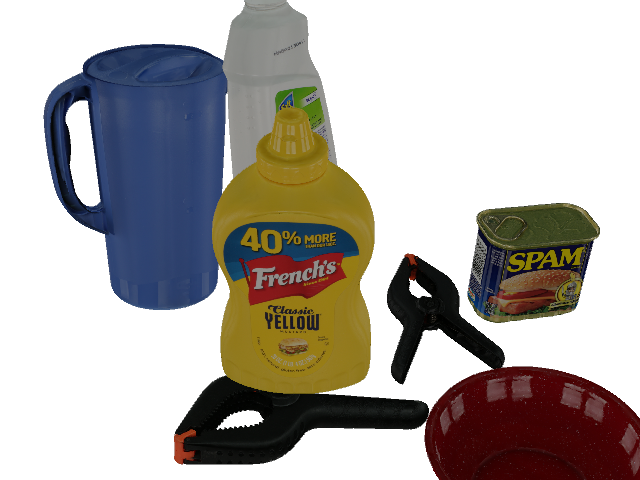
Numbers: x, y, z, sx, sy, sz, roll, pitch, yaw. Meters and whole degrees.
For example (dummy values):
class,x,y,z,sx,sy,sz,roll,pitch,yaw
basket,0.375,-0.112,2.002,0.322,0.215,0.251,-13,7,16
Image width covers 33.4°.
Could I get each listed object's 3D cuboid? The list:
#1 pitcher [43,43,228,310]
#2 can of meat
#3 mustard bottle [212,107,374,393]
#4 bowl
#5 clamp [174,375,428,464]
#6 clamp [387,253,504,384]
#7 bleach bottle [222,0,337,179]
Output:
class,x,y,z,sx,sy,sz,roll,pitch,yaw
pitcher,-0.164,-0.058,1.024,0.149,0.243,0.144,9,27,14
can of meat,0.181,0.020,0.922,0.102,0.084,0.057,-5,35,-14
mustard bottle,-0.016,0.007,0.641,0.096,0.192,0.058,2,37,3
bowl,0.155,0.163,0.769,0.162,0.055,0.162,-1,35,0
clamp,-0.024,0.140,0.896,0.209,0.036,0.165,-26,45,-36
clamp,0.128,0.083,1.149,0.120,0.171,0.039,3,-44,-8
bleach bottle,-0.028,-0.085,0.838,0.068,0.251,0.102,15,35,30
